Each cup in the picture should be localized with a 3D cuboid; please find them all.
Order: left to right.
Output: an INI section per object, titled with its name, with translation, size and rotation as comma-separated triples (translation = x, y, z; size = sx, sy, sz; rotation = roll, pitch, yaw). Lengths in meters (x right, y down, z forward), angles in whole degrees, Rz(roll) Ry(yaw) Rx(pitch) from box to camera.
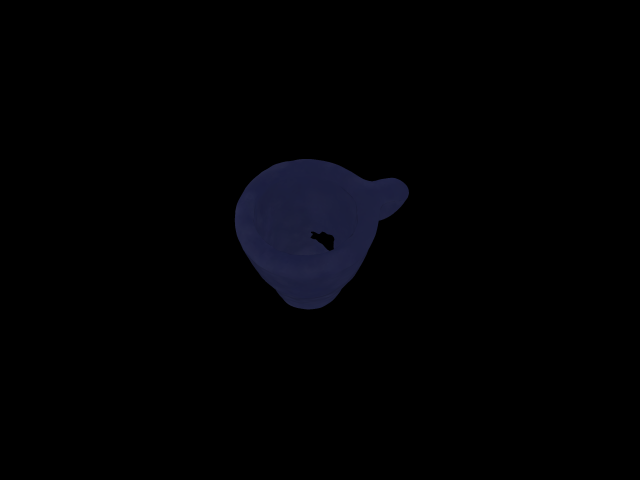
[cup]
translation = 0.004, 0.001, 0.400
size = 0.118, 0.095, 0.091
rotation = -20, 59, -12
